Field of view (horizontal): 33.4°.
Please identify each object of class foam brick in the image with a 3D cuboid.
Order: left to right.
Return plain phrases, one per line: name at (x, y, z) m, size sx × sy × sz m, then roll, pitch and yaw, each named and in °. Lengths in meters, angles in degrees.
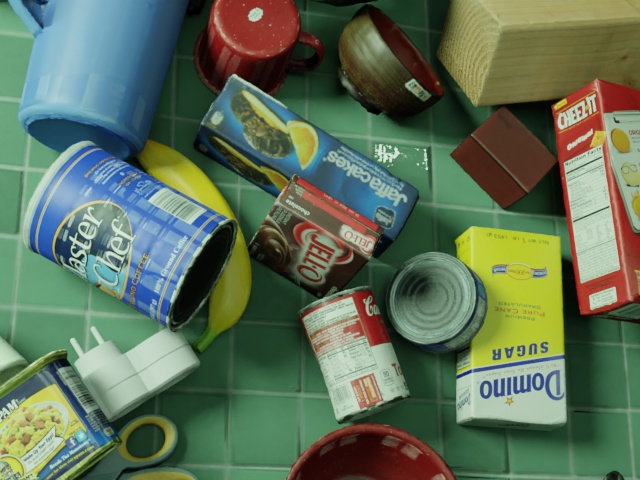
foam brick at (0.175, -0.078, 1.017) m, size 0.078 × 0.051 × 0.053 m, roll 46°, pitch 65°, yaw 3°

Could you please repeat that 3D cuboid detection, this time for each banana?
banana at (-0.103, -0.005, 0.928) m, size 0.069 × 0.037 × 0.198 m, roll -14°, pitch 76°, yaw -19°

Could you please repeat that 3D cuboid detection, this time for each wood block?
wood block at (0.230, -0.197, 1.027) m, size 0.205 × 0.090 × 0.091 m, roll -8°, pitch 45°, yaw -21°

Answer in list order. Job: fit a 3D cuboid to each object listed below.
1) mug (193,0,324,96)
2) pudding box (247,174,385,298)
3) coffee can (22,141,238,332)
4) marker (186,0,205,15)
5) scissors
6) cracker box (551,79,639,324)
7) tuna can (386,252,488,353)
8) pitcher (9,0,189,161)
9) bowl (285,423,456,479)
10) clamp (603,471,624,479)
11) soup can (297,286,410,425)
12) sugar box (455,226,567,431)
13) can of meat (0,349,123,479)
mug at (-0.053, -0.181, 0.975) m, size 0.117 × 0.082 × 0.093 m, roll 14°, pitch 69°, yaw -10°
pudding box at (-0.006, 0.001, 0.910) m, size 0.090 × 0.114 × 0.039 m, roll 32°, pitch 64°, yaw -3°
coffee can at (-0.152, -0.004, 0.864) m, size 0.140 × 0.103 × 0.102 m, roll 28°, pitch 67°, yaw 10°
marker at (-0.102, -0.266, 1.025) m, size 0.020 × 0.020 × 0.121 m, roll 24°, pitch 68°, yaw -6°
scissors at (-0.191, 0.182, 0.842) m, size 0.201 × 0.016 × 0.096 m, roll 7°, pitch 65°, yaw -21°
cracker box at (0.308, -0.028, 1.005) m, size 0.163 × 0.072 × 0.213 m, roll 8°, pitch 68°, yaw -32°
tuna can at (0.102, 0.054, 0.939) m, size 0.086 × 0.033 × 0.086 m, roll -8°, pitch 70°, yaw 23°
pitcher at (-0.189, -0.200, 0.921) m, size 0.149 × 0.145 × 0.243 m, roll 8°, pitch 72°, yaw 9°
bowl at (0.037, 0.235, 0.875) m, size 0.162 × 0.055 × 0.162 m, roll 4°, pitch 71°, yaw -13°
clamp at (0.214, 0.302, 0.908) m, size 0.164 × 0.036 × 0.210 m, roll -12°, pitch 77°, yaw -18°
soup can at (0.029, 0.099, 0.911) m, size 0.068 × 0.069 × 0.102 m, roll -16°, pitch 77°, yaw -19°
sugar box at (0.172, 0.080, 0.967) m, size 0.093 × 0.048 × 0.176 m, roll 6°, pitch 70°, yaw -13°
can of meat at (-0.210, 0.144, 0.792) m, size 0.102 × 0.057 × 0.084 m, roll -36°, pitch 85°, yaw 1°
